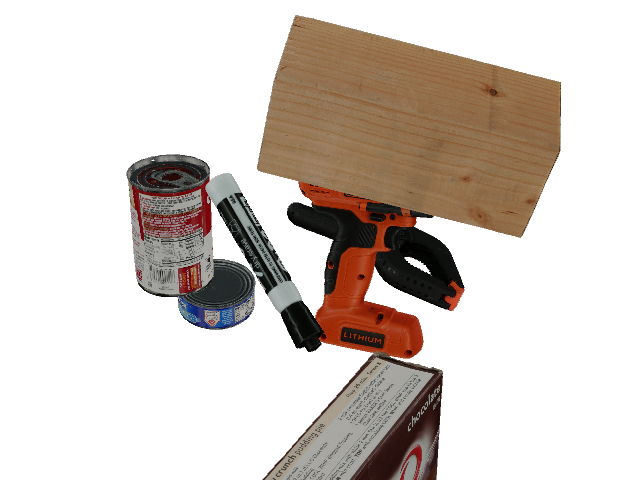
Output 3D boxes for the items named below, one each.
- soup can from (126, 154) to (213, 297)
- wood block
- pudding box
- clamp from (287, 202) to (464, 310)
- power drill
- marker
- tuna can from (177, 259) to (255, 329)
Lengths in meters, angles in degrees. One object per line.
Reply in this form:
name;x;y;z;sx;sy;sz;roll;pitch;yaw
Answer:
soup can;-0.124;-0.012;0.892;0.068;0.102;0.068;0;28;0
wood block;0.066;-0.086;0.799;0.206;0.090;0.090;14;44;0
pudding box;0.013;0.115;0.457;0.039;0.090;0.113;16;35;24
clamp;0.073;0.004;1.195;0.164;0.036;0.210;-16;51;-35
power drill;0.067;0.013;0.999;0.185;0.188;0.057;10;20;17
marker;-0.033;0.013;0.636;0.020;0.121;0.020;-28;-17;-10
tuna can;-0.114;0.059;1.168;0.086;0.034;0.086;2;36;-1
